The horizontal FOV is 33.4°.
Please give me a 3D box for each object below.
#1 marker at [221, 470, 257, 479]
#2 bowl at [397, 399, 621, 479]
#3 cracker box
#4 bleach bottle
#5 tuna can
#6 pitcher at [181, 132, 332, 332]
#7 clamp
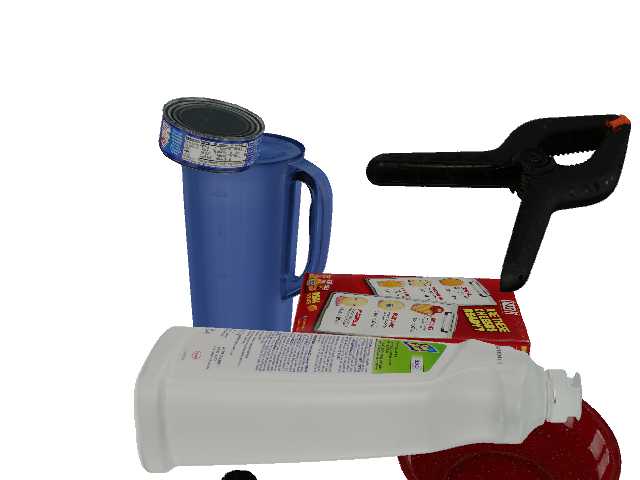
[{"bbox_3d":[-0.048,0.129,0.417,0.020,0.020,0.121,0,24,17],"label":"marker"},{"bbox_3d":[0.135,0.169,0.787,0.162,0.055,0.162,-1,34,0],"label":"bowl"},{"bbox_3d":[0.083,0.092,1.028,0.213,0.072,0.164,2,18,3],"label":"cracker box"},{"bbox_3d":[0.025,0.093,0.627,0.251,0.068,0.102,0,19,6],"label":"bleach bottle"},{"bbox_3d":[-0.091,-0.088,0.889,0.086,0.034,0.086,11,26,-5],"label":"tuna can"},{"bbox_3d":[-0.075,0.011,1.154,0.144,0.243,0.149,-5,21,-16],"label":"pitcher"},{"bbox_3d":[0.162,-0.042,0.805,0.209,0.036,0.165,-20,46,-20],"label":"clamp"}]
